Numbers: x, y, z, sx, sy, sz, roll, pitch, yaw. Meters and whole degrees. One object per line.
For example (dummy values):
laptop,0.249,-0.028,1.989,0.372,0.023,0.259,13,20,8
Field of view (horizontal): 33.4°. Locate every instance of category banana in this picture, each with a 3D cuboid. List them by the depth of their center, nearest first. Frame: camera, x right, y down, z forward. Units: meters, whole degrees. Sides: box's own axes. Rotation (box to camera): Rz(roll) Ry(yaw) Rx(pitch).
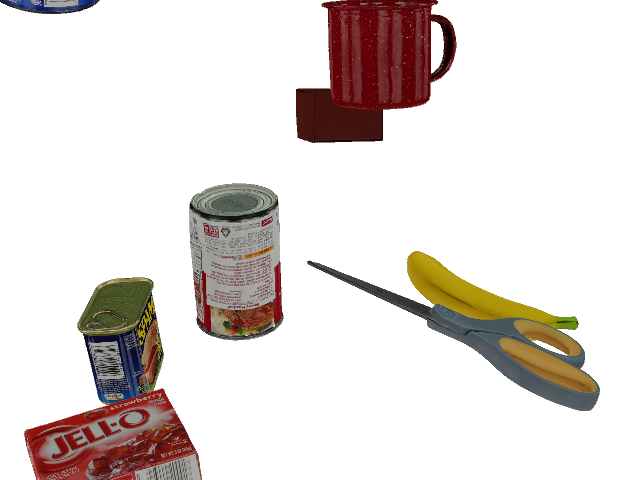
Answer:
banana,0.143,0.055,1.017,0.198,0.037,0.069,26,18,39

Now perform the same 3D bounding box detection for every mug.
mug,0.059,-0.153,0.865,0.117,0.081,0.093,-10,17,-27

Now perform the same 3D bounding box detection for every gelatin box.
gelatin box,-0.122,0.127,0.625,0.089,0.030,0.073,-14,27,-18

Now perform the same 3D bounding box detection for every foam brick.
foam brick,0.019,-0.127,1.083,0.078,0.051,0.053,-3,13,-20

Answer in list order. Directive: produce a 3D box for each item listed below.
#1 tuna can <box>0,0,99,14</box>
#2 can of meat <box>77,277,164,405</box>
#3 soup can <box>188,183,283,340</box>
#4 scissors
tuna can,-0.203,-0.201,0.793,0.086,0.034,0.086,6,36,-5
can of meat,-0.184,0.095,1.006,0.057,0.084,0.102,-4,25,5
soup can,-0.064,0.015,0.814,0.068,0.102,0.068,-1,24,0
scissors,0.095,0.051,0.710,0.202,0.016,0.096,29,23,18
